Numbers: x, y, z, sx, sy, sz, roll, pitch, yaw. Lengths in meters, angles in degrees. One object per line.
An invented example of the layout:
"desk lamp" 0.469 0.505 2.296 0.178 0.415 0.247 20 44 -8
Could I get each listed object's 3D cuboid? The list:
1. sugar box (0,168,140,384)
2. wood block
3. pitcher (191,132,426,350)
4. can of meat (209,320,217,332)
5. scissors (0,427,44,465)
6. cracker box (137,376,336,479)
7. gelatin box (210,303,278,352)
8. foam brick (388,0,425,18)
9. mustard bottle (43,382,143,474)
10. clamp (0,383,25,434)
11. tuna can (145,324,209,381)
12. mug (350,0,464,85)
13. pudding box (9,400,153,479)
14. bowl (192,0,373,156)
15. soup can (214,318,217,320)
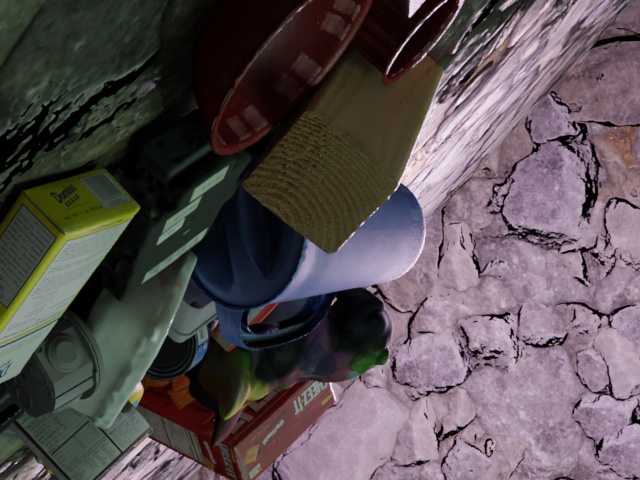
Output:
"sugar box" -0.200 0.034 0.711 0.176 0.048 0.093 -47 172 24
"wood block" 0.025 -0.093 0.863 0.091 0.090 0.206 -47 -170 34
"pitcher" -0.006 0.001 0.978 0.149 0.145 0.242 -38 160 28
"can of meat" -0.110 0.050 1.180 0.102 0.057 0.084 -43 168 -26
"scissors" -0.280 0.197 1.033 0.096 0.016 0.201 -32 155 28
"cracker box" -0.116 0.182 1.271 0.164 0.214 0.072 -40 130 -35
"gelatin box" -0.072 0.073 1.084 0.073 0.030 0.089 -46 -179 -21
"foam brick" 0.050 -0.203 0.735 0.053 0.078 0.051 -48 171 -3
"mustard bottle" -0.238 0.179 1.131 0.096 0.058 0.192 -20 156 -36
"clamp" -0.281 0.144 0.840 0.165 0.036 0.209 -53 172 32
"tuna can" -0.155 0.095 1.068 0.086 0.086 0.033 -50 172 22
"mug" 0.055 -0.183 0.832 0.093 0.081 0.117 -50 171 22
"pudding box" -0.220 0.162 0.962 0.090 0.113 0.039 -42 175 -25
"bowl" -0.034 -0.134 0.711 0.162 0.055 0.162 -46 171 -9
"soup can" -0.093 0.024 1.102 0.102 0.068 0.068 -44 171 -19
